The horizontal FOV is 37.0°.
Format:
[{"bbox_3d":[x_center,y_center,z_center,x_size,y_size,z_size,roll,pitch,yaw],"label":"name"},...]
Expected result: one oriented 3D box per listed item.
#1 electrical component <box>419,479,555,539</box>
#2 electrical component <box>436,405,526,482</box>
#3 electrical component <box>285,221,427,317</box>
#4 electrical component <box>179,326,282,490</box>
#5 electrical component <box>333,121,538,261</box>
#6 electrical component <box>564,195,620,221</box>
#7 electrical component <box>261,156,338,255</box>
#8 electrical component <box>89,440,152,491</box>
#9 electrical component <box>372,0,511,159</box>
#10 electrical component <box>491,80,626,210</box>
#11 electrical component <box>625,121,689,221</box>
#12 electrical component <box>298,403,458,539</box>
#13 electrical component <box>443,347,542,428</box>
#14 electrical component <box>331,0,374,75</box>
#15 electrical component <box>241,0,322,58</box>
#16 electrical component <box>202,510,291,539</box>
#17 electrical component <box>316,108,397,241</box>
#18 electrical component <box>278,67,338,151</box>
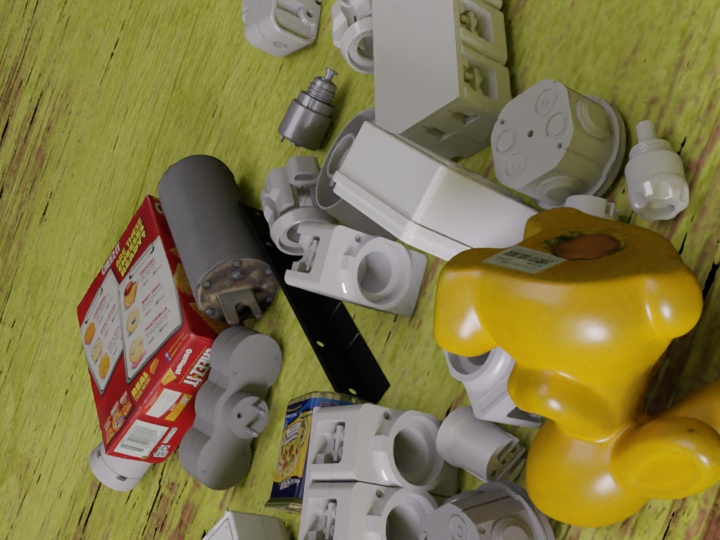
[{"bbox_3d":[0.077,0.169,0.643,0.080,0.051,0.080,20,114,56],"label":"electrical component"},{"bbox_3d":[0.078,0.114,0.692,0.046,0.040,0.040,28,98,49],"label":"electrical component"},{"bbox_3d":[0.000,0.000,0.800,0.056,0.089,0.050,10,83,54],"label":"electrical component"},{"bbox_3d":[-0.102,0.121,0.915,0.074,0.052,0.138,16,88,54],"label":"electrical component"},{"bbox_3d":[0.054,-0.046,0.733,0.109,0.109,0.056,39,104,52],"label":"electrical component"},{"bbox_3d":[0.140,-0.019,0.667,0.040,0.040,0.046,-3,68,52],"label":"electrical component"},{"bbox_3d":[-0.051,-0.050,0.914,0.078,0.058,0.057,116,146,-51],"label":"electrical component"},{"bbox_3d":[-0.230,0.181,1.057,0.047,0.055,0.055,-49,41,23],"label":"electrical component"},{"bbox_3d":[0.062,-0.164,0.812,0.089,0.062,0.150,-27,55,44],"label":"electrical component"},{"bbox_3d":[0.128,-0.080,0.699,0.080,0.051,0.080,-26,55,45],"label":"electrical component"},{"bbox_3d":[0.175,-0.062,0.643,0.035,0.035,0.061,-32,49,42],"label":"electrical component"},{"bbox_3d":[0.014,0.170,0.708,0.062,0.089,0.150,-14,65,50],"label":"electrical component"},{"bbox_3d":[0.091,0.049,0.684,0.050,0.056,0.089,-49,41,36],"label":"electrical component"},{"bbox_3d":[0.010,-0.202,0.902,0.078,0.058,0.057,-40,43,36],"label":"electrical component"},{"bbox_3d":[-0.075,-0.259,1.042,0.059,0.054,0.095,-12,66,50],"label":"electrical component"},{"bbox_3d":[-0.087,0.234,0.838,0.061,0.061,0.096,-50,41,28],"label":"electrical component"},{"bbox_3d":[0.010,-0.077,0.863,0.099,0.064,0.099,-45,30,35],"label":"electrical component"},{"bbox_3d":[-0.042,-0.143,0.960,0.078,0.040,0.040,-62,37,13],"label":"electrical component"}]
